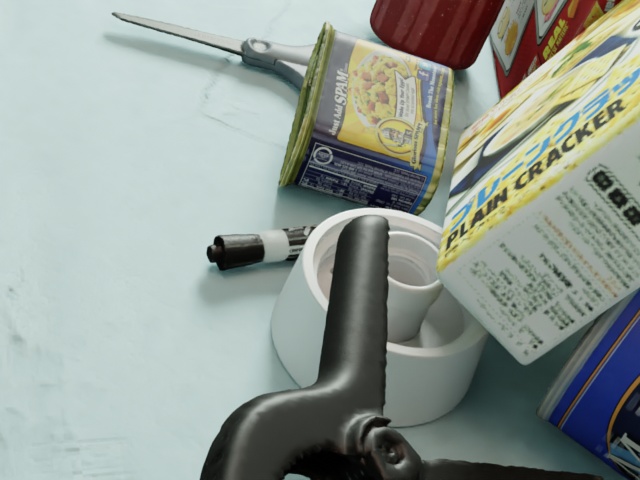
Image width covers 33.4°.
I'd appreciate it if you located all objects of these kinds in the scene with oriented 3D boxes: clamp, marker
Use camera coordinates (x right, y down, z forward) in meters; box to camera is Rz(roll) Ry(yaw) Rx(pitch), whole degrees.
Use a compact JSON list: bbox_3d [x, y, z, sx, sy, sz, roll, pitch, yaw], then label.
[{"bbox_3d":[0.026,0.092,0.408,0.164,0.036,0.209,45,41,1],"label":"clamp"},{"bbox_3d":[-0.004,0.001,0.577,0.120,0.020,0.020,-7,48,-26],"label":"marker"}]

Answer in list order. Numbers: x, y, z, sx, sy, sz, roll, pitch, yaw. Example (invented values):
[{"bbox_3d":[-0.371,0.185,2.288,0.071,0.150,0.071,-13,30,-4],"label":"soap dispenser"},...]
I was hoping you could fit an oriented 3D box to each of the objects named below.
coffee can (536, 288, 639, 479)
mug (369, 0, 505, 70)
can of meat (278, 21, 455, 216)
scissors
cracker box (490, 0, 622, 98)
[{"bbox_3d":[0.188,0.083,0.497,0.140,0.103,0.102,36,45,18],"label":"coffee can"},{"bbox_3d":[0.077,-0.177,0.737,0.093,0.082,0.117,-10,42,-45],"label":"mug"},{"bbox_3d":[0.029,-0.068,0.623,0.084,0.057,0.102,16,57,-7],"label":"can of meat"},{"bbox_3d":[-0.030,-0.108,0.683,0.201,0.016,0.096,3,45,-17],"label":"scissors"},{"bbox_3d":[0.180,-0.177,0.723,0.072,0.164,0.213,14,42,-10],"label":"cracker box"}]
